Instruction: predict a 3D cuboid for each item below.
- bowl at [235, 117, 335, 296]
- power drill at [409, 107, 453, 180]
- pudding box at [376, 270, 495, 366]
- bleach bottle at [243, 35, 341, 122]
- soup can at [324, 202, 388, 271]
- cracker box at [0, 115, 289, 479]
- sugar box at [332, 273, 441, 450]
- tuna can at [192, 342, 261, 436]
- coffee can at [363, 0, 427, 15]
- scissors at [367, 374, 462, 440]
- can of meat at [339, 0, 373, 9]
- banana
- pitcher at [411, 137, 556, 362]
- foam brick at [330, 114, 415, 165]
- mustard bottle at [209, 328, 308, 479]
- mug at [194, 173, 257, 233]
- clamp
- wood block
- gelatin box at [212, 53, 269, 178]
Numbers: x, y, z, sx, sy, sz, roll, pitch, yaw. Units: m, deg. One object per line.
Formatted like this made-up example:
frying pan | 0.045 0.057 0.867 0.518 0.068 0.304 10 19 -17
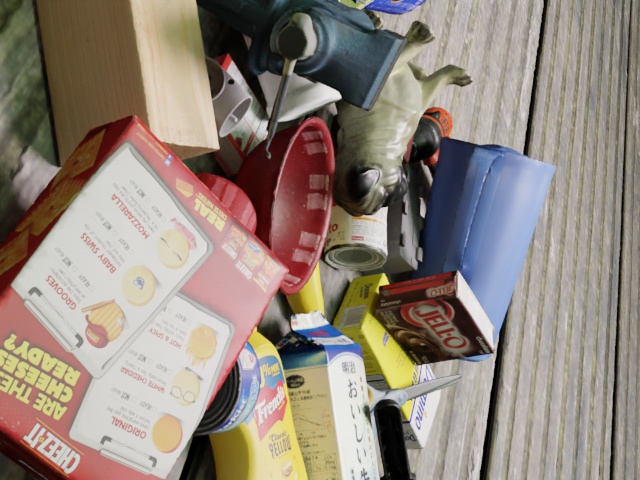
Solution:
bowl | -0.037 -0.034 0.962 0.162 0.055 0.162 10 90 -72
power drill | 0.153 -0.068 1.327 0.187 0.057 0.184 70 22 -10
pudding box | 0.121 0.083 1.108 0.113 0.090 0.039 50 37 -44
bleach bottle | -0.057 -0.241 1.019 0.251 0.068 0.102 68 15 -3
soup can | 0.039 -0.026 1.124 0.068 0.069 0.102 36 50 -50
cracker box | -0.138 0.052 0.703 0.164 0.072 0.213 46 59 -27
sugar box | 0.075 0.133 1.150 0.176 0.048 0.093 60 34 -27
tuna can | -0.089 0.108 0.829 0.033 0.086 0.086 11 70 -60
coffee can | 0.064 -0.318 1.240 0.140 0.103 0.103 -14 91 -61
scissors | 0.072 0.181 1.092 0.201 0.016 0.096 9 84 -38
can of meat | 0.001 -0.256 1.124 0.102 0.084 0.057 -49 121 -55
banana | -0.013 -0.001 1.058 0.069 0.037 0.198 47 40 -62
pitcher | 0.169 0.010 1.205 0.149 0.145 0.243 13 95 -29
foam brick | 0.057 -0.112 1.177 0.051 0.078 0.053 51 39 -42
mustard bottle | -0.060 0.142 0.896 0.096 0.058 0.191 -10 88 -60
mug | -0.099 0.009 0.859 0.081 0.093 0.117 -72 170 -50
clamp | 0.078 0.253 1.036 0.210 0.036 0.164 74 10 -69
wood block | -0.151 -0.162 0.815 0.090 0.091 0.206 -1 80 -61
gelatin box | -0.084 -0.113 0.978 0.089 0.030 0.073 57 34 -32
